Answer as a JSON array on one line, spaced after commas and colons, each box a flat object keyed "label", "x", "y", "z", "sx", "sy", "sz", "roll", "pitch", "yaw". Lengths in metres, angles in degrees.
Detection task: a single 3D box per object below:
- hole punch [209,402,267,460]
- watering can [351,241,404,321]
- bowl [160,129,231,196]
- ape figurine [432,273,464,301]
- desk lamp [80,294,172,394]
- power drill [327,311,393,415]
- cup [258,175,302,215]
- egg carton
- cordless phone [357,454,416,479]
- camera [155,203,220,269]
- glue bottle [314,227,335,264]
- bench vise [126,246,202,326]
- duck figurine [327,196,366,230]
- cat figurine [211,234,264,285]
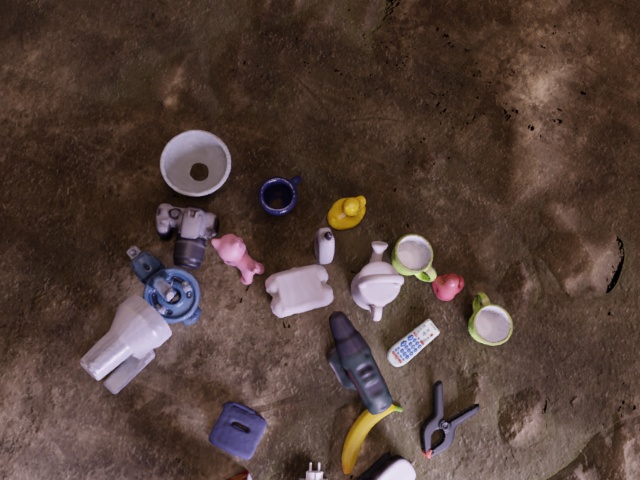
[{"label": "hole punch", "x": -0.179, "y": 0.413, "z": 1.249, "sx": 0.108, "sy": 0.091, "sz": 0.101, "roll": 25, "pitch": 76, "yaw": 1}, {"label": "watering can", "x": 0.130, "y": 0.092, "z": 1.303, "sx": 0.101, "sy": 0.194, "sz": 0.173, "roll": -19, "pitch": 79, "yaw": -9}, {"label": "bowl", "x": -0.296, "y": -0.175, "z": 1.383, "sx": 0.167, "sy": 0.074, "sz": 0.167, "roll": 1, "pitch": 77, "yaw": -5}, {"label": "ape figurine", "x": 0.309, "y": 0.104, "z": 1.371, "sx": 0.078, "sy": 0.092, "sz": 0.076, "roll": 23, "pitch": 76, "yaw": 0}, {"label": "desk lamp", "x": -0.409, "y": 0.224, "z": 1.207, "sx": 0.118, "sy": 0.213, "sz": 0.203, "roll": 42, "pitch": 77, "yaw": 5}, {"label": "power drill", "x": 0.073, "y": 0.267, "z": 1.249, "sx": 0.076, "sy": 0.208, "sz": 0.229, "roll": -29, "pitch": 81, "yaw": -11}, {"label": "cup", "x": -0.093, "y": -0.105, "z": 1.377, "sx": 0.118, "sy": 0.095, "sz": 0.091, "roll": -42, "pitch": 84, "yaw": -13}, {"label": "egg carton", "x": -0.049, "y": 0.117, "z": 1.343, "sx": 0.150, "sy": 0.069, "sz": 0.107, "roll": -15, "pitch": 79, "yaw": -9}, {"label": "cordless phone", "x": 0.146, "y": 0.530, "z": 1.207, "sx": 0.148, "sy": 0.185, "sz": 0.094, "roll": -43, "pitch": 84, "yaw": -13}, {"label": "camera", "x": -0.315, "y": -0.007, "z": 1.329, "sx": 0.143, "sy": 0.100, "sz": 0.137, "roll": 9, "pitch": 76, "yaw": -4}, {"label": "glue bottle", "x": 0.012, "y": 0.005, "z": 1.322, "sx": 0.037, "sy": 0.173, "sz": 0.078, "roll": -10, "pitch": 78, "yaw": -8}, {"label": "bench vise", "x": -0.354, "y": 0.099, "z": 1.238, "sx": 0.207, "sy": 0.219, "sz": 0.121, "roll": 29, "pitch": 76, "yaw": 2}, {"label": "duck figurine", "x": 0.068, "y": -0.073, "z": 1.391, "sx": 0.105, "sy": 0.086, "sz": 0.077, "roll": -31, "pitch": 82, "yaw": -12}, {"label": "cat figurine", "x": -0.189, "y": 0.036, "z": 1.323, "sx": 0.128, "sy": 0.117, "sz": 0.067, "roll": 44, "pitch": 77, "yaw": 5}]
